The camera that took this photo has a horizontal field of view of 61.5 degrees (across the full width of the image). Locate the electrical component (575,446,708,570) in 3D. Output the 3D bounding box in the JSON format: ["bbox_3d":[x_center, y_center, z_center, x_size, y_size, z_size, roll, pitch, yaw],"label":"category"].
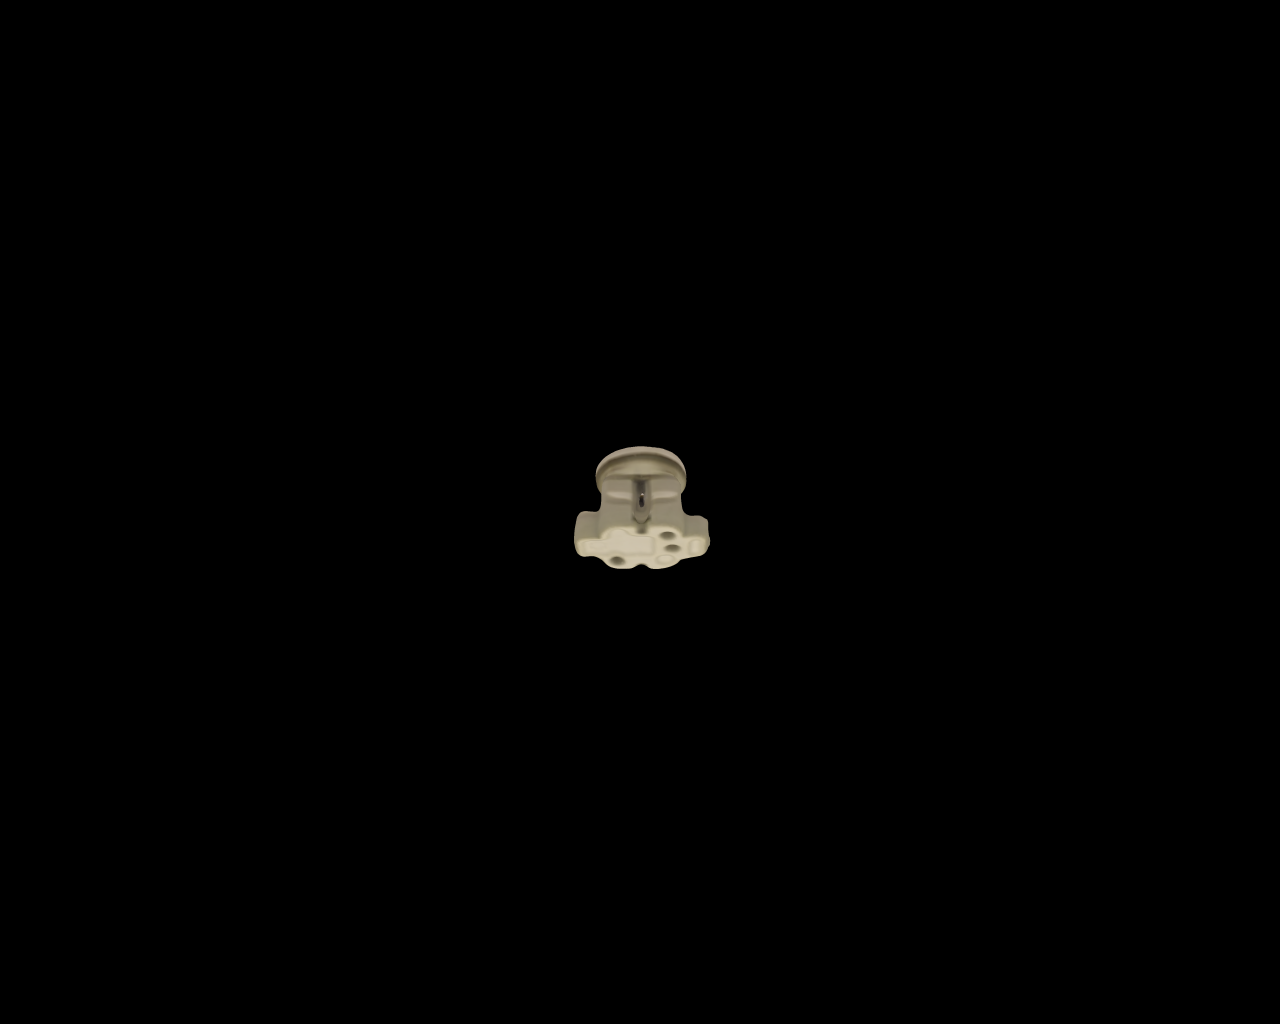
[{"bbox_3d":[0.001,-0.003,0.650,0.078,0.057,0.058,0,-32,0],"label":"electrical component"}]
